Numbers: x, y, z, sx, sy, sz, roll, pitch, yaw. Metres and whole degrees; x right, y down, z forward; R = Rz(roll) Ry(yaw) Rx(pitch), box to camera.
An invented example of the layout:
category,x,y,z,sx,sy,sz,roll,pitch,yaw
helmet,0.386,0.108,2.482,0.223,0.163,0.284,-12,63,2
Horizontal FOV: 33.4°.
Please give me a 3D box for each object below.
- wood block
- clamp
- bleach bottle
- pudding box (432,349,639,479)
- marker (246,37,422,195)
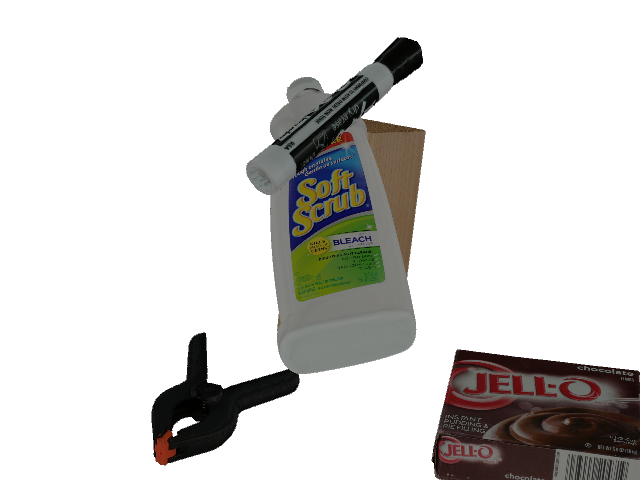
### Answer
category,x,y,z,sx,sy,sz,roll,pitch,yaw
wood block,0.028,-0.009,1.013,0.090,0.206,0.090,15,16,35
clamp,-0.113,0.147,1.014,0.120,0.039,0.171,20,31,29
bleach bottle,0.000,-0.026,0.818,0.102,0.251,0.068,-12,-36,-1
pudding box,0.127,0.105,0.615,0.113,0.039,0.090,7,28,11
marker,0.010,-0.063,0.517,0.121,0.020,0.020,-43,25,-30
